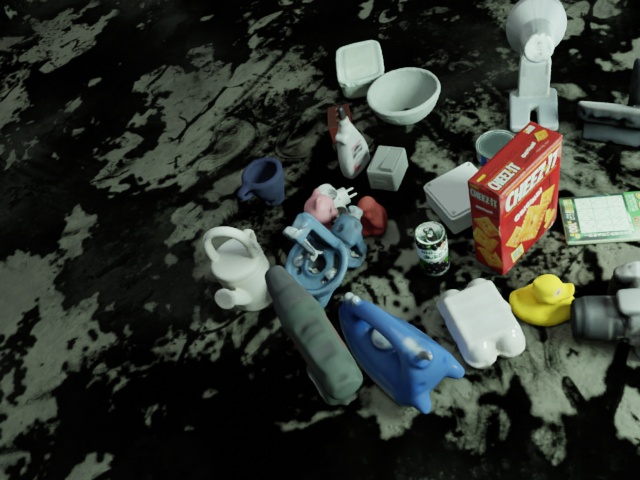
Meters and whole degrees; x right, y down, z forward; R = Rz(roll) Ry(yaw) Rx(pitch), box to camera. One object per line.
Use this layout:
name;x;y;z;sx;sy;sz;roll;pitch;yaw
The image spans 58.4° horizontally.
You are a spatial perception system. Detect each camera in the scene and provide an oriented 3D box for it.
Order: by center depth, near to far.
camera;0.459;0.101;0.878;0.136;0.101;0.143;-1;52;18

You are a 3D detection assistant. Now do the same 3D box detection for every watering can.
watering can;-0.149;0.049;1.060;0.101;0.194;0.172;-20;49;2

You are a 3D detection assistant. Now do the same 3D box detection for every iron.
iron;0.102;0.153;0.928;0.119;0.142;0.257;-42;52;-16

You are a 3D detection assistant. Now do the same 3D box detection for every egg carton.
egg carton;0.262;0.135;0.937;0.107;0.069;0.150;-23;49;0

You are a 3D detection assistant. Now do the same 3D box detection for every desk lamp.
desk lamp;0.447;-0.368;1.183;0.117;0.214;0.203;-1;53;18

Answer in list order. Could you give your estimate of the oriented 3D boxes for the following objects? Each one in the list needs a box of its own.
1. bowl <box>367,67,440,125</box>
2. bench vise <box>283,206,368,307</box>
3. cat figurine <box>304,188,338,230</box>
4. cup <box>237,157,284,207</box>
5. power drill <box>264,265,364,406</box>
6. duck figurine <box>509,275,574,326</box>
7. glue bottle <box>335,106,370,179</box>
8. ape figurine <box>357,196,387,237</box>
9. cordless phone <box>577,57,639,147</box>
bowl;0.195;-0.317;1.318;0.167;0.075;0.167;-9;50;11
bench vise;-0.002;0.003;1.031;0.121;0.220;0.207;4;54;21
cat figurine;-0.005;-0.034;1.129;0.067;0.118;0.128;9;56;25
cup;-0.122;-0.109;1.243;0.091;0.095;0.118;30;67;35
power drill;-0.003;0.168;0.907;0.076;0.209;0.229;-33;50;-8
duck figurine;0.362;0.089;0.930;0.104;0.086;0.077;0;53;18
glue bottle;0.061;-0.213;1.214;0.037;0.173;0.078;21;62;31
ape figurine;0.095;-0.050;1.126;0.076;0.092;0.077;-37;51;-12
cordless phone;0.571;-0.278;1.088;0.147;0.185;0.094;11;57;26
